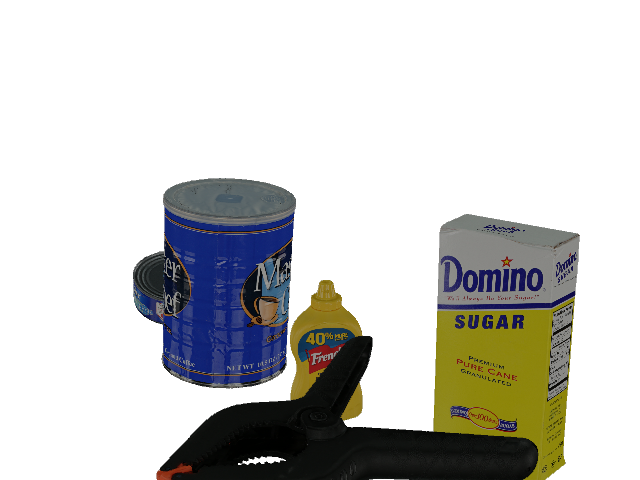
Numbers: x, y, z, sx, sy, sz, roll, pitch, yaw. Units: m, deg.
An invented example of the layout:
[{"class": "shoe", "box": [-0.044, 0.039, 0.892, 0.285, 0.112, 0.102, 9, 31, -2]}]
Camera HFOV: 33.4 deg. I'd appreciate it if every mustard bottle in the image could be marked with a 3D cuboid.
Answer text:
[{"class": "mustard bottle", "box": [0.008, 0.145, 1.418, 0.096, 0.192, 0.058, -2, 17, -5]}]

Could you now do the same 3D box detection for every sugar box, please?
[{"class": "sugar box", "box": [0.129, 0.076, 0.761, 0.093, 0.176, 0.048, 11, 22, 37]}]

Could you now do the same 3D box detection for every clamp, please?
[{"class": "clamp", "box": [-0.004, 0.111, 0.620, 0.209, 0.036, 0.165, -9, 24, -28]}]

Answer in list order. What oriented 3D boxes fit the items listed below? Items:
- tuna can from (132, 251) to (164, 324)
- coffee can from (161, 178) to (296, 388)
[{"class": "tuna can", "box": [-0.145, 0.047, 1.070, 0.086, 0.034, 0.086, 4, 34, -3]}, {"class": "coffee can", "box": [-0.074, 0.031, 0.846, 0.103, 0.140, 0.103, 3, 19, -1]}]
